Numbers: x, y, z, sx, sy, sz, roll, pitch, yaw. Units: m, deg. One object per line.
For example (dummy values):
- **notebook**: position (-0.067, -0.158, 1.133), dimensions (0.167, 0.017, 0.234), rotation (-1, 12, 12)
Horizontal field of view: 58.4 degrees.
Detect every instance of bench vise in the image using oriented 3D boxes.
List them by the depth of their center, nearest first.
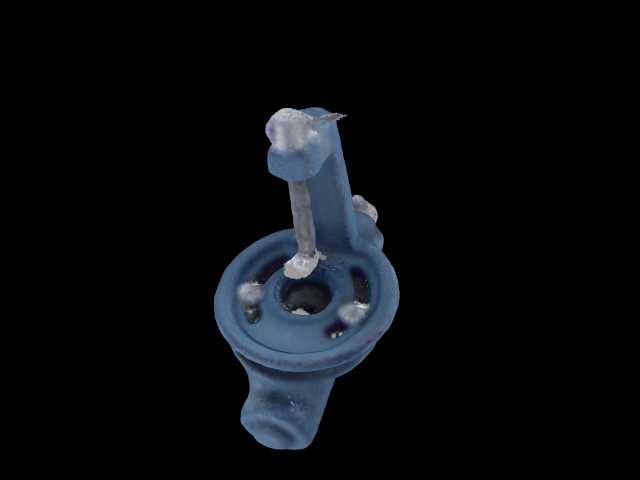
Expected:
- **bench vise**: position (-0.008, 0.001, 0.400), dimensions (0.121, 0.220, 0.207), rotation (0, 29, 1)
